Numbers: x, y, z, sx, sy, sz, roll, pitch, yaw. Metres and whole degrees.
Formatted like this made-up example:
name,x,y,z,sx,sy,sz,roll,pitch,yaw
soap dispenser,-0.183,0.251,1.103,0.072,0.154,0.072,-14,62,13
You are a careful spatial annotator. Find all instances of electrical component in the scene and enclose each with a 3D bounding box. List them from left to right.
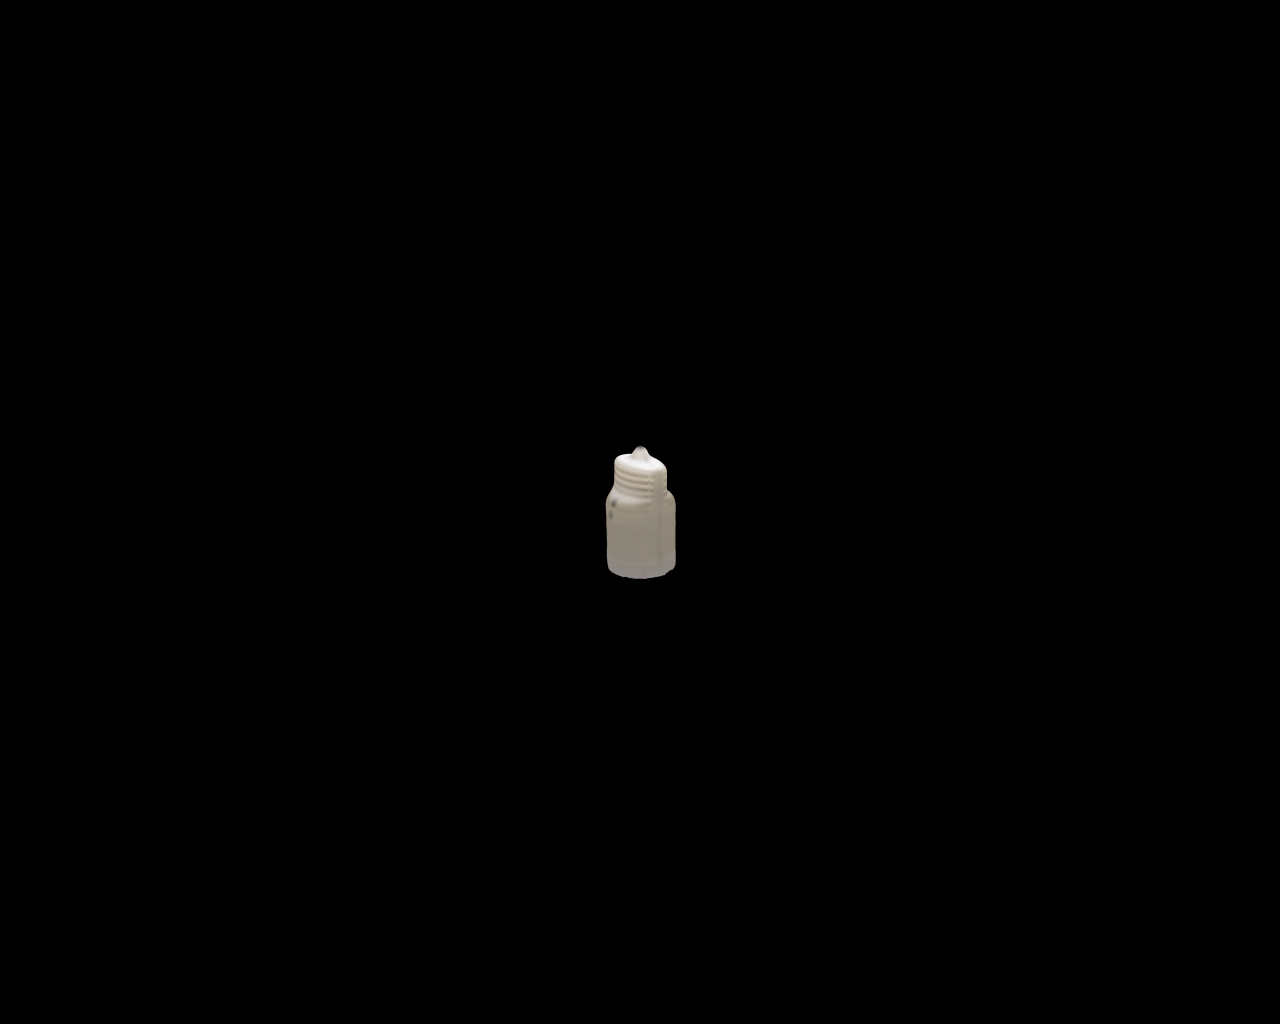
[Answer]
name,x,y,z,sx,sy,sz,roll,pitch,yaw
electrical component,0.001,-0.003,0.650,0.043,0.080,0.043,0,19,0
